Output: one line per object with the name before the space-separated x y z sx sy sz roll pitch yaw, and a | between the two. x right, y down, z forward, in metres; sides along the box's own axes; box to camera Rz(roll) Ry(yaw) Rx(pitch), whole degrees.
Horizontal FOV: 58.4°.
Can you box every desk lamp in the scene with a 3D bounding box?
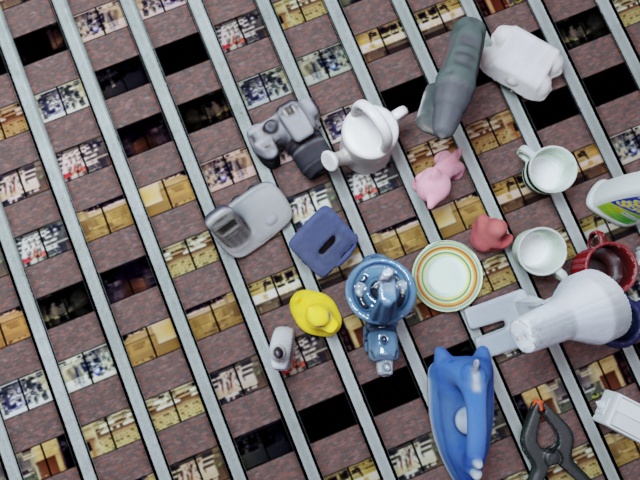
desk lamp | 0.374 0.135 0.959 0.203 0.213 0.118 -20 84 -2

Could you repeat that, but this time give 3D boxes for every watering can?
watering can | 0.082 -0.180 1.004 0.101 0.194 0.173 32 85 4

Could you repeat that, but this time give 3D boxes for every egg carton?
egg carton | 0.379 -0.334 1.084 0.150 0.069 0.107 30 84 3

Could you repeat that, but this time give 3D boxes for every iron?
iron | 0.255 0.314 0.975 0.118 0.141 0.258 -2 84 0

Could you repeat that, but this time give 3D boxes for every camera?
camera | -0.044 -0.175 1.051 0.143 0.101 0.137 -32 84 -3

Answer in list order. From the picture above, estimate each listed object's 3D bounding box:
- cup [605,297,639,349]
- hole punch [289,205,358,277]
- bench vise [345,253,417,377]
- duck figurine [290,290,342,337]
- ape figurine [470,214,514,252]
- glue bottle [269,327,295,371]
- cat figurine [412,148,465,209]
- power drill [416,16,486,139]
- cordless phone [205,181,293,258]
cup | 0.520 0.136 1.018 0.118 0.095 0.091 -32 84 -3
hole punch | 0.010 0.004 1.035 0.101 0.091 0.109 42 85 5
bench vise | 0.117 0.119 0.958 0.121 0.220 0.207 -21 84 -2
duck figurine | -0.008 0.131 1.024 0.104 0.086 0.077 38 85 4
ape figurine | 0.313 -0.015 1.037 0.076 0.092 0.078 -30 84 -3
glue bottle | -0.066 0.189 0.973 0.037 0.173 0.078 2 83 1
cat figurine | 0.215 -0.114 1.035 0.067 0.118 0.128 39 85 4
power drill | 0.227 -0.259 1.006 0.075 0.208 0.230 16 84 2
cordless phone | -0.126 -0.044 0.994 0.147 0.185 0.094 -40 85 -4
